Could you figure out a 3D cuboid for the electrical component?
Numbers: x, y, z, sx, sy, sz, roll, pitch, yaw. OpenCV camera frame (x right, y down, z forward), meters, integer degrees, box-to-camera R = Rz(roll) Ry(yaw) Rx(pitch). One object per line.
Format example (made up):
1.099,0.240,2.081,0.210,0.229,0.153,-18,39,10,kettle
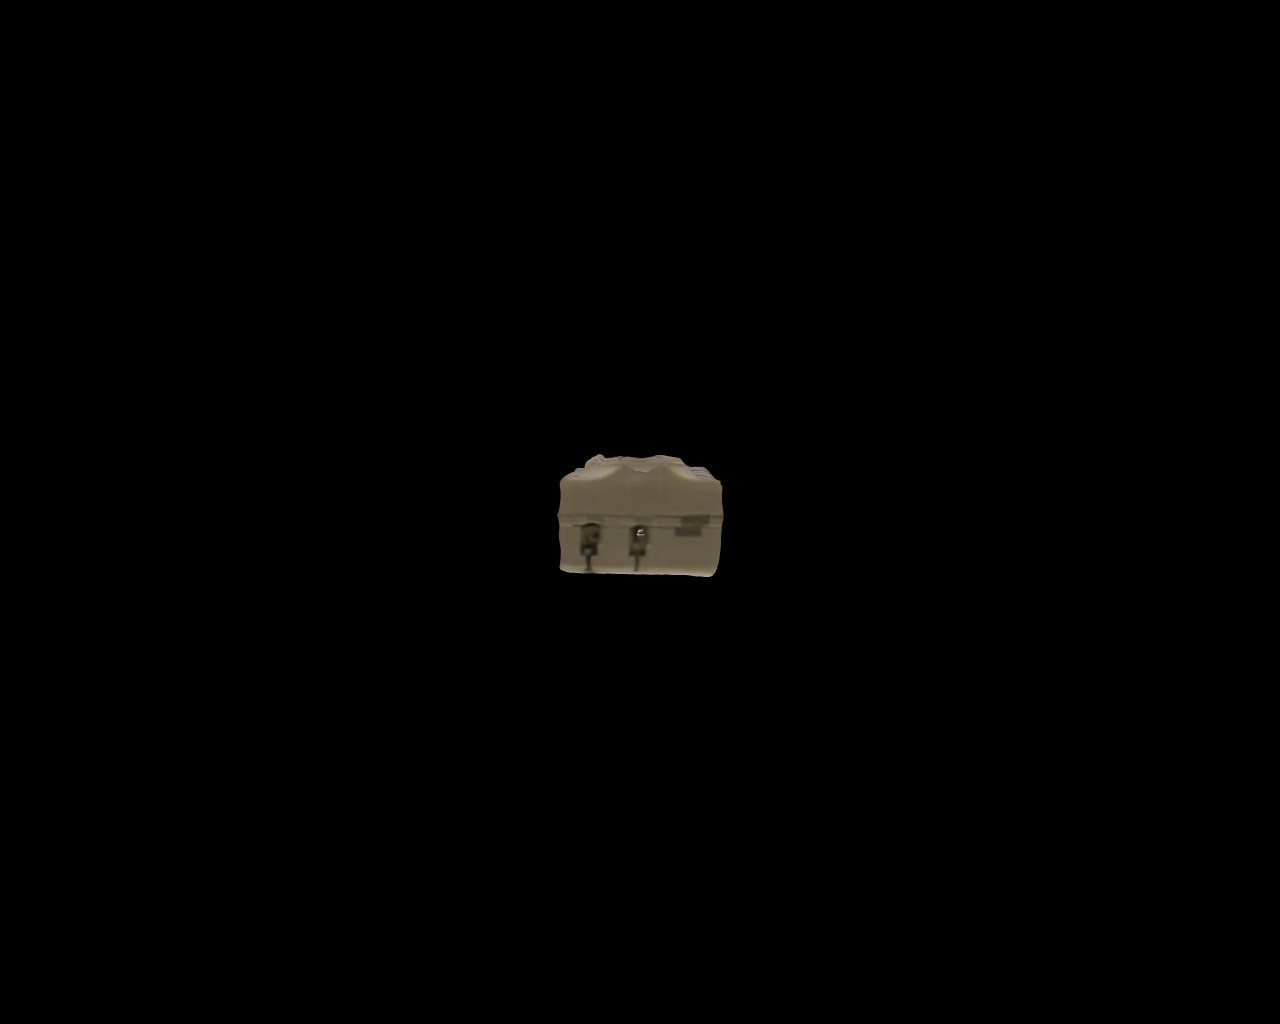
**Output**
0.001,-0.003,0.650,0.089,0.061,0.150,0,5,0,electrical component
